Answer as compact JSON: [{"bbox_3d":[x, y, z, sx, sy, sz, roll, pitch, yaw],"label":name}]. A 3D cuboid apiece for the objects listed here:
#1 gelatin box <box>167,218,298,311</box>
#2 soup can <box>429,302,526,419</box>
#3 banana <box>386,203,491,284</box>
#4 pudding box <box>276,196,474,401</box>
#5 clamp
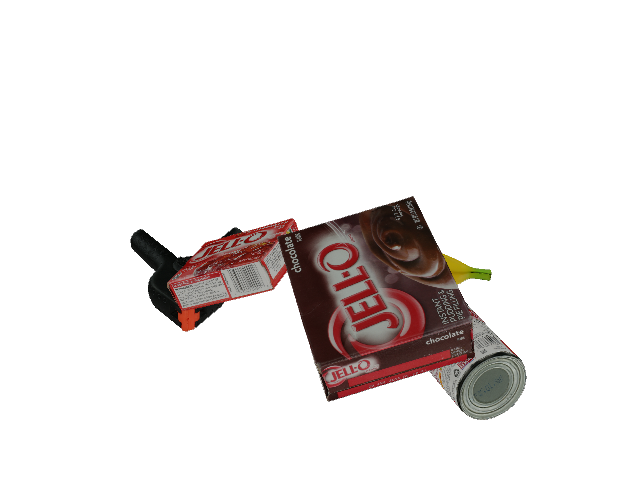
[{"bbox_3d":[-0.066,0.018,0.836,0.089,0.030,0.073,-14,20,27],"label":"gelatin box"},{"bbox_3d":[0.128,0.102,0.941,0.068,0.068,0.102,0,26,-24],"label":"soup can"},{"bbox_3d":[0.104,0.007,1.185,0.069,0.037,0.198,2,24,-33],"label":"banana"},{"bbox_3d":[0.030,0.032,0.628,0.090,0.039,0.113,-16,42,-4],"label":"pudding box"},{"bbox_3d":[-0.124,0.032,1.083,0.120,0.039,0.171,-11,34,-11],"label":"clamp"}]
